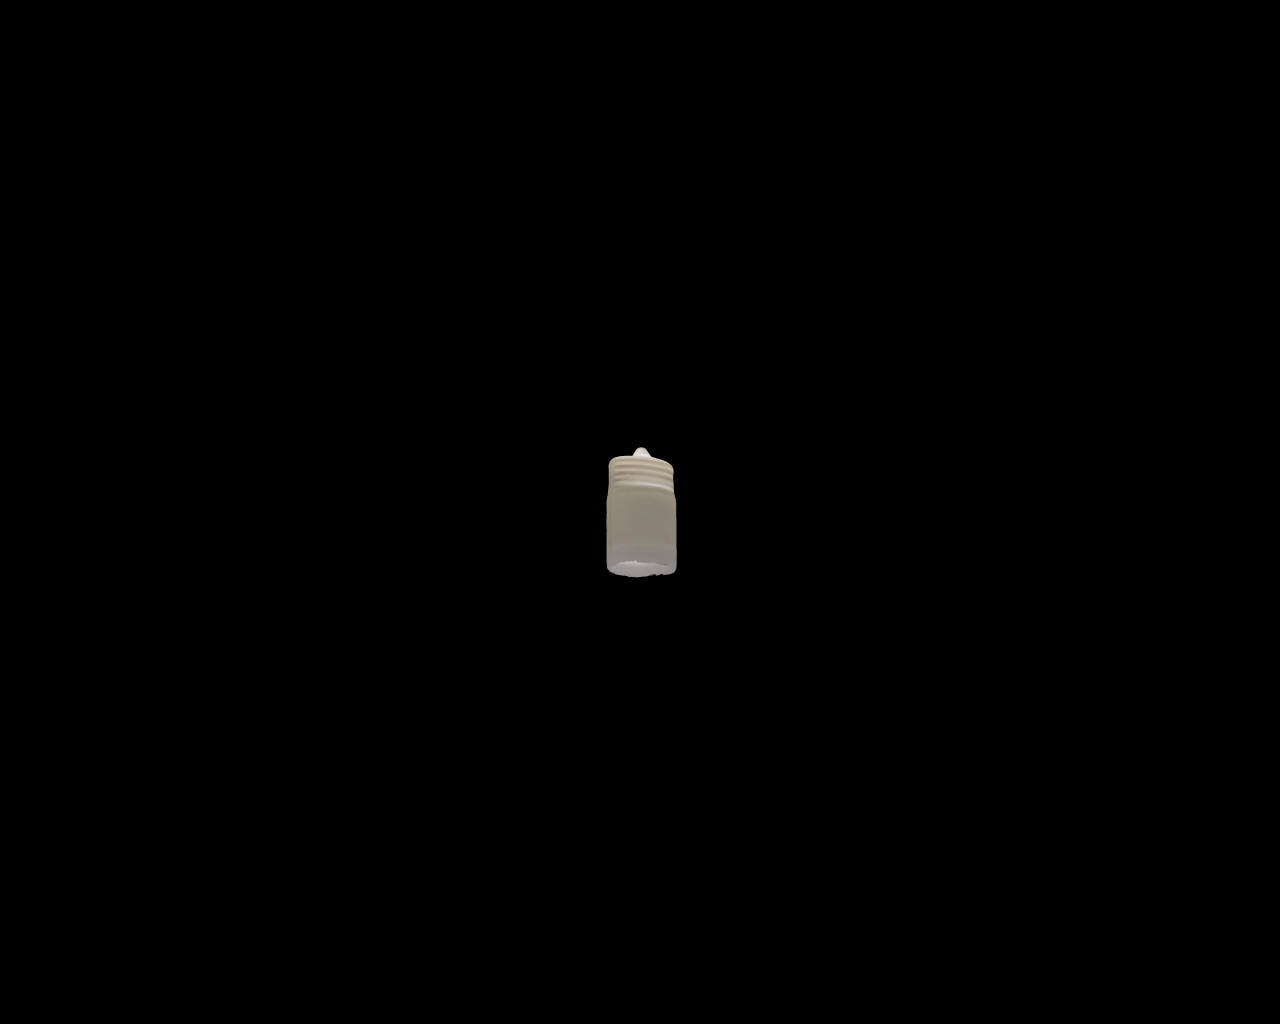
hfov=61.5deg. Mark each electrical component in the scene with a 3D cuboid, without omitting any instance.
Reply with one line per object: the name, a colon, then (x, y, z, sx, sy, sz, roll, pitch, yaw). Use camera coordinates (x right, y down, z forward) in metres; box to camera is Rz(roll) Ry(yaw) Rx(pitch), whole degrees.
electrical component: (0.001, -0.003, 0.650, 0.043, 0.081, 0.043, 0, -16, 0)
